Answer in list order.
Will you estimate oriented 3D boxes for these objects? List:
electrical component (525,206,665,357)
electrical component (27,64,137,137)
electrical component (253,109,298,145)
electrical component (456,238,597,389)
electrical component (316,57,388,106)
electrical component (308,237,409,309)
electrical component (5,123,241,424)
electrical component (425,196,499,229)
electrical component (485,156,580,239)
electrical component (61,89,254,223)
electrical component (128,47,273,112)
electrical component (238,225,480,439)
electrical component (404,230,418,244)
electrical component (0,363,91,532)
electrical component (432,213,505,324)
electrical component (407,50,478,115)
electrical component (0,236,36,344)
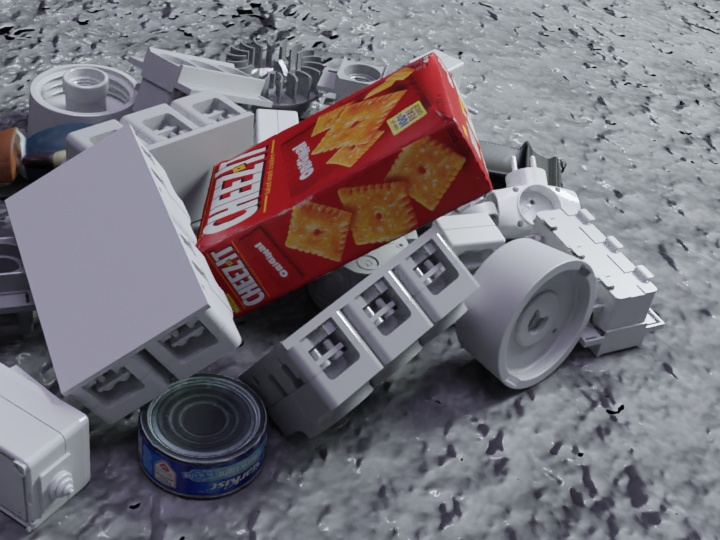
[{"bbox_3d":[0.185,0.005,0.882,0.079,0.063,0.121,-10,41,-24],"label":"electrical component"},{"bbox_3d":[-0.254,-0.152,0.996,0.108,0.060,0.108,6,37,-4],"label":"electrical component"},{"bbox_3d":[-0.059,-0.111,0.994,0.077,0.047,0.065,2,38,-9],"label":"electrical component"},{"bbox_3d":[0.119,0.028,0.807,0.108,0.108,0.060,-23,41,-35],"label":"electrical component"},{"bbox_3d":[-0.001,-0.172,1.073,0.081,0.063,0.042,12,38,4],"label":"electrical component"},{"bbox_3d":[0.000,0.000,0.859,0.080,0.051,0.080,6,37,-4],"label":"electrical component"},{"bbox_3d":[-0.163,0.001,0.733,0.105,0.060,0.186,-31,51,2],"label":"electrical component"},{"bbox_3d":[0.083,-0.052,0.932,0.058,0.078,0.057,-33,70,-11],"label":"electrical component"},{"bbox_3d":[0.152,-0.067,0.968,0.077,0.044,0.079,-1,72,-13],"label":"electrical component"},{"bbox_3d":[-0.169,-0.086,0.903,0.150,0.089,0.062,-26,49,-38],"label":"electrical component"},{"bbox_3d":[-0.150,-0.161,0.998,0.079,0.063,0.121,30,17,26],"label":"electrical component"},{"bbox_3d":[0.003,0.045,0.742,0.150,0.089,0.061,-37,89,-32],"label":"electrical component"},{"bbox_3d":[0.027,-0.040,0.906,0.043,0.077,0.079,-2,74,-43],"label":"electrical component"},{"bbox_3d":[-0.207,0.109,0.664,0.096,0.061,0.061,26,40,21],"label":"electrical component"},{"bbox_3d":[0.073,-0.011,0.863,0.047,0.083,0.075,-6,40,-19],"label":"electrical component"},{"bbox_3d":[0.083,-0.161,1.061,0.076,0.083,0.047,31,42,26],"label":"electrical component"},{"bbox_3d":[-0.296,0.019,0.762,0.121,0.063,0.078,-6,40,-19],"label":"electrical component"}]
